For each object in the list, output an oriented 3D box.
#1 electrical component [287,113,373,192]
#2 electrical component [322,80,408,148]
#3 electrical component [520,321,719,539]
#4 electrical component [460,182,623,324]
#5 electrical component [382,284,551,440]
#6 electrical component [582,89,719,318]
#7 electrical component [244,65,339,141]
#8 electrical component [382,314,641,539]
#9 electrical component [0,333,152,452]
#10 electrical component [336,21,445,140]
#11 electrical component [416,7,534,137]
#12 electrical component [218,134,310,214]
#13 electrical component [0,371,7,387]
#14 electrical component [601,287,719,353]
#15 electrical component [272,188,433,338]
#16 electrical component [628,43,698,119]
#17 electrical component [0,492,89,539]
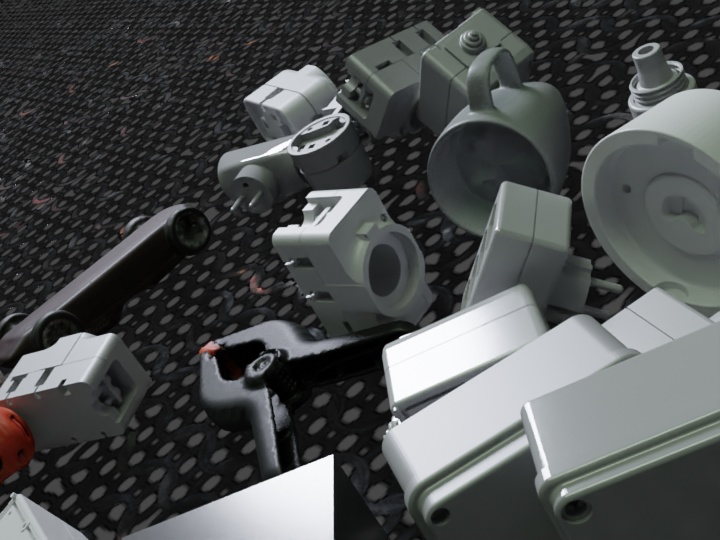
[{"bbox_3d":[-0.022,-0.088,0.842,0.055,0.047,0.055,-23,30,14],"label":"electrical component"},{"bbox_3d":[0.012,-0.131,0.887,0.064,0.042,0.081,-2,40,35],"label":"electrical component"},{"bbox_3d":[0.127,0.080,0.377,0.109,0.108,0.056,-25,26,10],"label":"electrical component"},{"bbox_3d":[0.098,0.008,0.564,0.076,0.083,0.047,15,39,1],"label":"electrical component"},{"bbox_3d":[0.054,0.058,0.527,0.096,0.061,0.061,-25,29,10],"label":"electrical component"},{"bbox_3d":[0.171,-0.037,0.528,0.060,0.108,0.108,-38,29,-26],"label":"electrical component"},{"bbox_3d":[-0.052,-0.141,0.947,0.059,0.053,0.095,-39,30,-15],"label":"electrical component"},{"bbox_3d":[0.077,0.083,0.452,0.113,0.078,0.057,-32,26,-2],"label":"electrical component"},{"bbox_3d":[-0.195,0.081,0.733,0.089,0.050,0.055,-14,33,27],"label":"electrical component"},{"bbox_3d":[0.036,-0.144,0.825,0.089,0.050,0.056,-32,67,-34],"label":"electrical component"},{"bbox_3d":[0.084,-0.132,0.762,0.062,0.096,0.061,-39,70,-16],"label":"electrical component"},{"bbox_3d":[-0.080,-0.072,0.874,0.077,0.044,0.079,-10,35,32],"label":"electrical component"},{"bbox_3d":[-0.297,0.084,0.788,0.076,0.083,0.047,7,46,48],"label":"electrical component"},{"bbox_3d":[0.162,0.039,0.473,0.076,0.047,0.083,-34,29,-6],"label":"electrical component"},{"bbox_3d":[0.000,0.000,0.640,0.056,0.089,0.050,1,41,43],"label":"electrical component"},{"bbox_3d":[0.188,-0.110,0.669,0.048,0.062,0.048,-23,30,14],"label":"electrical component"},{"bbox_3d":[-0.170,0.166,0.562,0.061,0.061,0.096,-53,27,-11],"label":"electrical component"}]
